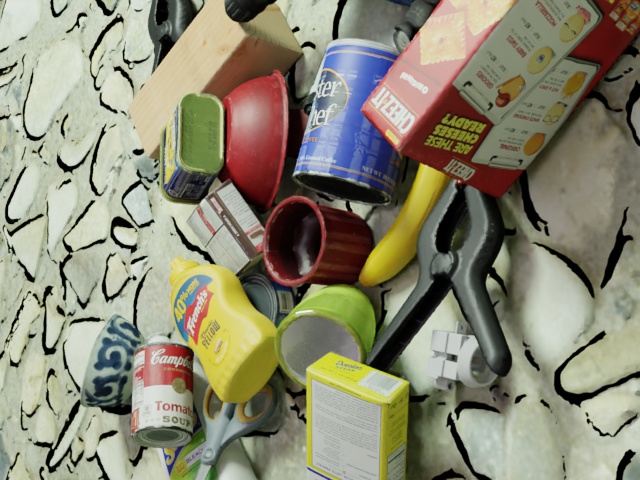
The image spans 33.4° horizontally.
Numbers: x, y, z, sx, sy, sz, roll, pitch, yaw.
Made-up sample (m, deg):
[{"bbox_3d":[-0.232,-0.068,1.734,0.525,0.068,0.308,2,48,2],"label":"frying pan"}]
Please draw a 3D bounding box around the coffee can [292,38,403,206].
[{"bbox_3d":[0.039,-0.115,1.059,0.103,0.102,0.140,7,79,46],"label":"coffee can"}]

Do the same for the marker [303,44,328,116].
[{"bbox_3d":[0.003,-0.171,1.134,0.020,0.020,0.121,-31,28,38],"label":"marker"}]

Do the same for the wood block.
[{"bbox_3d":[-0.128,-0.189,1.264,0.206,0.090,0.090,-46,54,31],"label":"wood block"}]

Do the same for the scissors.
[{"bbox_3d":[-0.099,0.227,1.153,0.096,0.016,0.201,-6,51,17],"label":"scissors"}]

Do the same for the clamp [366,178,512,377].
[{"bbox_3d":[0.128,0.033,0.971,0.165,0.036,0.210,2,69,50],"label":"clamp"}]

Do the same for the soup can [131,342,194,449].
[{"bbox_3d":[-0.174,0.173,1.187,0.069,0.068,0.102,-30,51,38],"label":"soup can"}]

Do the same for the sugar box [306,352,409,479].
[{"bbox_3d":[0.034,0.203,1.013,0.093,0.048,0.176,19,123,33],"label":"sugar box"}]

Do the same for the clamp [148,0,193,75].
[{"bbox_3d":[-0.196,-0.256,1.382,0.120,0.039,0.171,-36,53,30],"label":"clamp"}]

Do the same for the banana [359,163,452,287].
[{"bbox_3d":[0.094,-0.034,1.056,0.198,0.037,0.070,-68,23,10],"label":"banana"}]

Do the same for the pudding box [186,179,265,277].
[{"bbox_3d":[-0.101,-0.008,1.188,0.090,0.039,0.114,54,158,1],"label":"pudding box"}]

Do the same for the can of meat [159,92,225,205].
[{"bbox_3d":[-0.141,-0.102,1.179,0.084,0.057,0.102,134,138,-61],"label":"can of meat"}]

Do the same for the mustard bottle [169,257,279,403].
[{"bbox_3d":[-0.117,0.083,1.180,0.192,0.058,0.096,50,119,38],"label":"mustard bottle"}]

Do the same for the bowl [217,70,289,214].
[{"bbox_3d":[-0.082,-0.111,1.183,0.162,0.055,0.162,-175,90,-73],"label":"bowl"}]

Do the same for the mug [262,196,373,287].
[{"bbox_3d":[-0.007,0.001,1.116,0.117,0.081,0.093,28,103,44],"label":"mug"}]

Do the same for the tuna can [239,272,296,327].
[{"bbox_3d":[-0.066,0.080,1.196,0.086,0.033,0.086,-9,77,44],"label":"tuna can"}]

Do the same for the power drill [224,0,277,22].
[{"bbox_3d":[-0.024,-0.332,1.142,0.185,0.057,0.187,-33,29,47],"label":"power drill"}]

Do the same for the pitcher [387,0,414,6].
[{"bbox_3d":[0.101,-0.354,1.030,0.149,0.144,0.243,17,92,44],"label":"pitcher"}]

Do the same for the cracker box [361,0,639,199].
[{"bbox_3d":[0.159,-0.153,0.900,0.214,0.163,0.072,-52,50,17],"label":"cracker box"}]

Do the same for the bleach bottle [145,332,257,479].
[{"bbox_3d":[-0.156,0.216,1.241,0.103,0.068,0.251,-43,53,16],"label":"bleach bottle"}]

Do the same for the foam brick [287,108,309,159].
[{"bbox_3d":[0.002,-0.113,1.147,0.078,0.052,0.051,3,86,45],"label":"foam brick"}]
